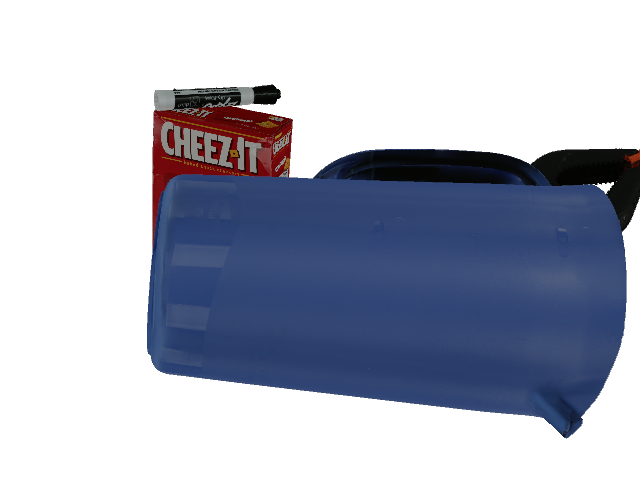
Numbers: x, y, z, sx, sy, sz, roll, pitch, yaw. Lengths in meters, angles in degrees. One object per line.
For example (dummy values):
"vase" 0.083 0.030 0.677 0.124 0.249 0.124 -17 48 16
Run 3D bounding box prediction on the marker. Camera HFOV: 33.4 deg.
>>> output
"marker" -0.095 -0.134 0.996 0.121 0.020 0.020 -7 2 -23

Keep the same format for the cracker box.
"cracker box" -0.128 -0.060 1.350 0.164 0.214 0.072 13 29 15

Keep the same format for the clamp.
"clamp" 0.180 -0.016 0.838 0.209 0.036 0.165 -18 49 -16

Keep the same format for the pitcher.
"pitcher" 0.032 0.018 0.590 0.242 0.145 0.149 5 6 -5
